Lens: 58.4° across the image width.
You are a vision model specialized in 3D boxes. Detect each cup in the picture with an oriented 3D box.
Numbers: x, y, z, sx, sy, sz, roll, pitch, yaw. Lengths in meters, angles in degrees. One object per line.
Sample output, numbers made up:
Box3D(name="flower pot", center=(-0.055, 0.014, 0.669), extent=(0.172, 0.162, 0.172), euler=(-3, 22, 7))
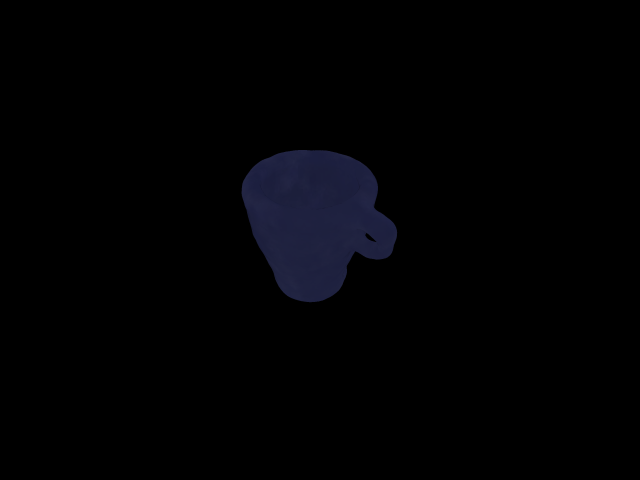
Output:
Box3D(name="cup", center=(0.004, 0.001, 0.400), extent=(0.117, 0.095, 0.092), euler=(29, 46, 33))
